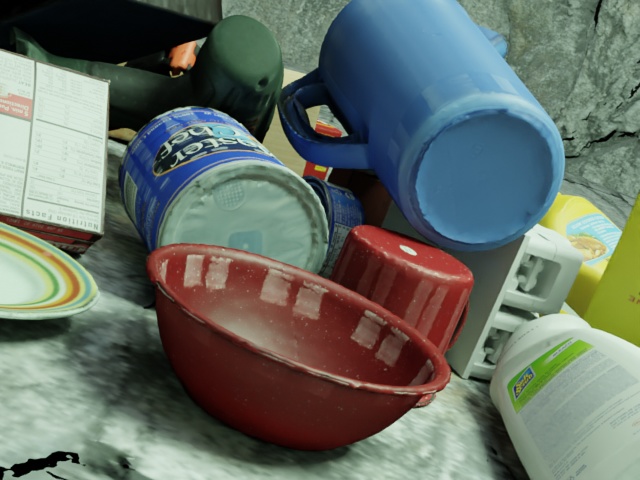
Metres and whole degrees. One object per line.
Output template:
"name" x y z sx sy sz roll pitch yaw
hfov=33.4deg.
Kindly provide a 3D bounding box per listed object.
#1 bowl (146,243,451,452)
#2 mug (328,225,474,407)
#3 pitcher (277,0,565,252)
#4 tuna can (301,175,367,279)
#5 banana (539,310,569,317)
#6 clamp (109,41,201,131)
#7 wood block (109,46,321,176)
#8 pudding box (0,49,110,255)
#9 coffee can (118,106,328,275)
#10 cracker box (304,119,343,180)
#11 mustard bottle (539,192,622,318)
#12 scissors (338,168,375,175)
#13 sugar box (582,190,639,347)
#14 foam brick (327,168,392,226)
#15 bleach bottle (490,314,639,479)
"bowl" -0.019 0.059 0.537 0.162 0.055 0.162 21 13 -5
"mug" 0.050 0.044 0.653 0.117 0.081 0.093 10 17 -41
"pitcher" 0.071 -0.087 0.753 0.144 0.149 0.243 30 18 -22
"tuna can" -0.005 0.001 0.734 0.033 0.086 0.086 17 13 -30
"banana" 0.144 0.046 0.903 0.198 0.037 0.069 28 15 26
"clamp" -0.118 -0.108 0.919 0.164 0.036 0.210 22 -22 -12
"wood block" -0.106 -0.132 1.040 0.206 0.091 0.090 14 20 -3
"pudding box" -0.175 -0.054 0.645 0.089 0.113 0.039 14 -27 -32
"coffee can" -0.066 -0.019 0.677 0.102 0.103 0.140 16 14 -25
"cracker box" -0.104 -0.148 1.223 0.163 0.072 0.214 7 20 -48
"mustard bottle" 0.209 0.024 0.799 0.096 0.058 0.192 -15 57 -45
"scissors" 0.033 -0.070 0.891 0.096 0.016 0.201 29 13 29
"sugar box" 0.222 0.050 0.693 0.093 0.176 0.048 25 24 17
"foam brick" 0.030 -0.023 0.914 0.053 0.078 0.051 19 12 -21
"bleach bottle" 0.152 0.091 0.586 0.068 0.102 0.251 50 7 -12
